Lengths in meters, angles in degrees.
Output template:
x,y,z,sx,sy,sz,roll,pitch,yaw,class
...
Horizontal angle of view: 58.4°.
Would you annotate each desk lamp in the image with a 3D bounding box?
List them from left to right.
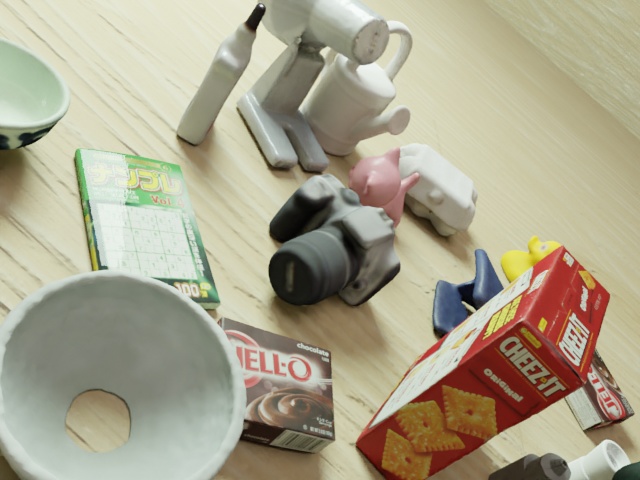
x,y,z,sx,sy,sz,roll,pitch,yaw,class
-0.012,-0.232,0.732,0.118,0.213,0.203,-3,55,-44,desk lamp

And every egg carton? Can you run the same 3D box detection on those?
x,y,z,sx,sy,sz,roll,pitch,yaw,class
0.168,-0.077,0.859,0.150,0.069,0.107,37,36,-6,egg carton

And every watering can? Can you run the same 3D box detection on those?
x,y,z,sx,sy,sz,roll,pitch,yaw,class
0.062,-0.212,0.796,0.173,0.193,0.101,47,36,7,watering can

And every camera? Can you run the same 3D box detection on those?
x,y,z,sx,sy,sz,roll,pitch,yaw,class
0.006,0.002,0.604,0.143,0.100,0.137,51,37,13,camera

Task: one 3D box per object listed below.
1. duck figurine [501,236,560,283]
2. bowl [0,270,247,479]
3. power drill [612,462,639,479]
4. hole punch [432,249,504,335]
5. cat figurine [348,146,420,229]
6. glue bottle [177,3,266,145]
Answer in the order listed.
x,y,z,sx,sy,sz,roll,pitch,yaw,class
0.342,0.043,0.882,0.078,0.086,0.104,-9,59,-47,duck figurine
-0.139,0.108,0.386,0.168,0.074,0.167,25,39,-22,bowl
0.323,0.253,0.544,0.230,0.208,0.075,11,45,-34,power drill
0.205,0.080,0.714,0.101,0.091,0.109,34,37,-10,hole punch
0.077,-0.067,0.725,0.128,0.117,0.067,-4,55,-44,cat figurine
-0.105,-0.188,0.637,0.037,0.173,0.078,28,38,-17,glue bottle
